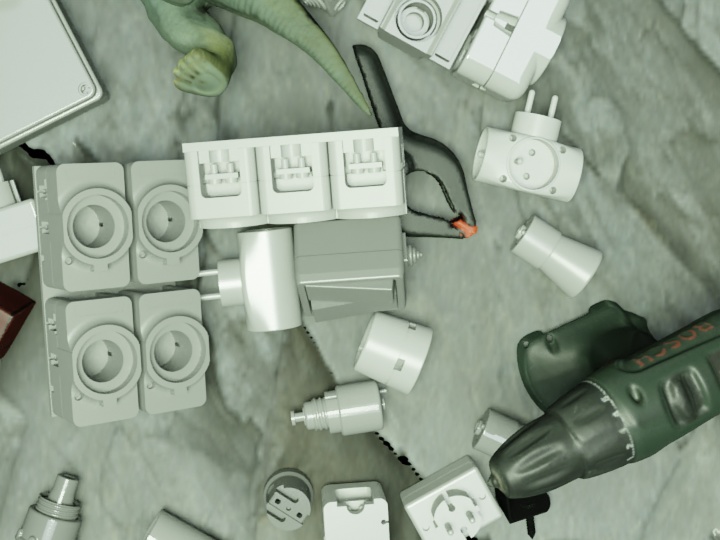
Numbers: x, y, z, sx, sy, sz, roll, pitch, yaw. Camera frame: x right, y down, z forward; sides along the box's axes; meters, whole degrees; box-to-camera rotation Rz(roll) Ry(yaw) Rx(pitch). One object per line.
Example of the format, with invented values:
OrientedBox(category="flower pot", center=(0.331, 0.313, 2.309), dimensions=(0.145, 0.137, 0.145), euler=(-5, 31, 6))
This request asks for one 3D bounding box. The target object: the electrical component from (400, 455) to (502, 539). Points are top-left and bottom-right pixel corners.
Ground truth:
OrientedBox(category="electrical component", center=(0.074, 0.190, 0.846), dimensions=(0.066, 0.076, 0.047), euler=(-29, 96, -1))

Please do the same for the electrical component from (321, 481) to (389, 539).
OrientedBox(category="electrical component", center=(-0.003, 0.218, 0.854), dimensions=(0.050, 0.055, 0.089), euler=(-4, 95, -4))

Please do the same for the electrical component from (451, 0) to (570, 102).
OrientedBox(category="electrical component", center=(0.119, -0.181, 0.829), dimensions=(0.059, 0.053, 0.095), euler=(26, 93, -6))

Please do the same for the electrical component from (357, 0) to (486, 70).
OrientedBox(category="electrical component", center=(0.060, -0.223, 0.816), dimensions=(0.079, 0.063, 0.121), euler=(28, 92, -6))

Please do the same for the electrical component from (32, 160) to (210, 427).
OrientedBox(category="electrical component", center=(-0.175, 0.014, 0.799), dimensions=(0.105, 0.060, 0.186), euler=(-6, 96, -33))

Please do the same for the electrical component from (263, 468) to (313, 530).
OrientedBox(category="electrical component", center=(-0.057, 0.182, 0.851), dimensions=(0.040, 0.046, 0.040), euler=(0, 95, -4))

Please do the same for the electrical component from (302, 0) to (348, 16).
OrientedBox(category="electrical component", center=(-0.014, -0.242, 0.792), dimensions=(0.048, 0.100, 0.099), euler=(43, 91, 6))

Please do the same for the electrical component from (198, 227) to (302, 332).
OrientedBox(category="electrical component", center=(-0.088, 0.008, 0.835), dimensions=(0.079, 0.043, 0.077), euler=(-6, 95, -3))

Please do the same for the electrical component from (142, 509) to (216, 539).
OrientedBox(category="electrical component", center=(-0.133, 0.228, 0.851), dimensions=(0.081, 0.043, 0.043), euler=(31, 92, -7))

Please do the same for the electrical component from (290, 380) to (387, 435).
OrientedBox(category="electrical component", center=(-0.016, 0.111, 0.851), dimensions=(0.078, 0.040, 0.040), euler=(-9, 96, -3))

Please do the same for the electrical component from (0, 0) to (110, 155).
OrientedBox(category="electrical component", center=(-0.261, -0.153, 0.802), dimensions=(0.109, 0.056, 0.108), euler=(-27, 96, -1))

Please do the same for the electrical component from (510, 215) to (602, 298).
OrientedBox(category="electrical component", center=(0.153, -0.013, 0.853), dimensions=(0.065, 0.044, 0.044), euler=(33, 92, -1))

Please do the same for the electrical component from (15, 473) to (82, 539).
OrientedBox(category="electrical component", center=(-0.238, 0.191, 0.841), dimensions=(0.048, 0.048, 0.062), euler=(19, 87, -6))

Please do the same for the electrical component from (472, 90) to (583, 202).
OrientedBox(category="electrical component", center=(0.135, -0.100, 0.842), dimensions=(0.077, 0.044, 0.079), euler=(13, 94, -5))

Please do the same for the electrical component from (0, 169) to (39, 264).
OrientedBox(category="electrical component", center=(-0.274, -0.045, 0.815), dimensions=(0.066, 0.047, 0.076), euler=(-18, 96, -3))

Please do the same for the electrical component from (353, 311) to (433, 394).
OrientedBox(category="electrical component", center=(0.025, 0.063, 0.844), dimensions=(0.047, 0.055, 0.055), euler=(22, 93, -2))

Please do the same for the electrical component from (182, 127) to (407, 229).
OrientedBox(category="electrical component", center=(-0.043, -0.067, 0.780), dimensions=(0.150, 0.089, 0.061), euler=(-4, 98, 5))

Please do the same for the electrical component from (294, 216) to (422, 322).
OrientedBox(category="electrical component", center=(0.000, 0.000, 0.817), dimensions=(0.096, 0.061, 0.061), euler=(-4, 63, 2))

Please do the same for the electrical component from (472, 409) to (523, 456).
OrientedBox(category="electrical component", center=(0.124, 0.139, 0.864), dimensions=(0.065, 0.044, 0.044), euler=(24, 93, -1))
